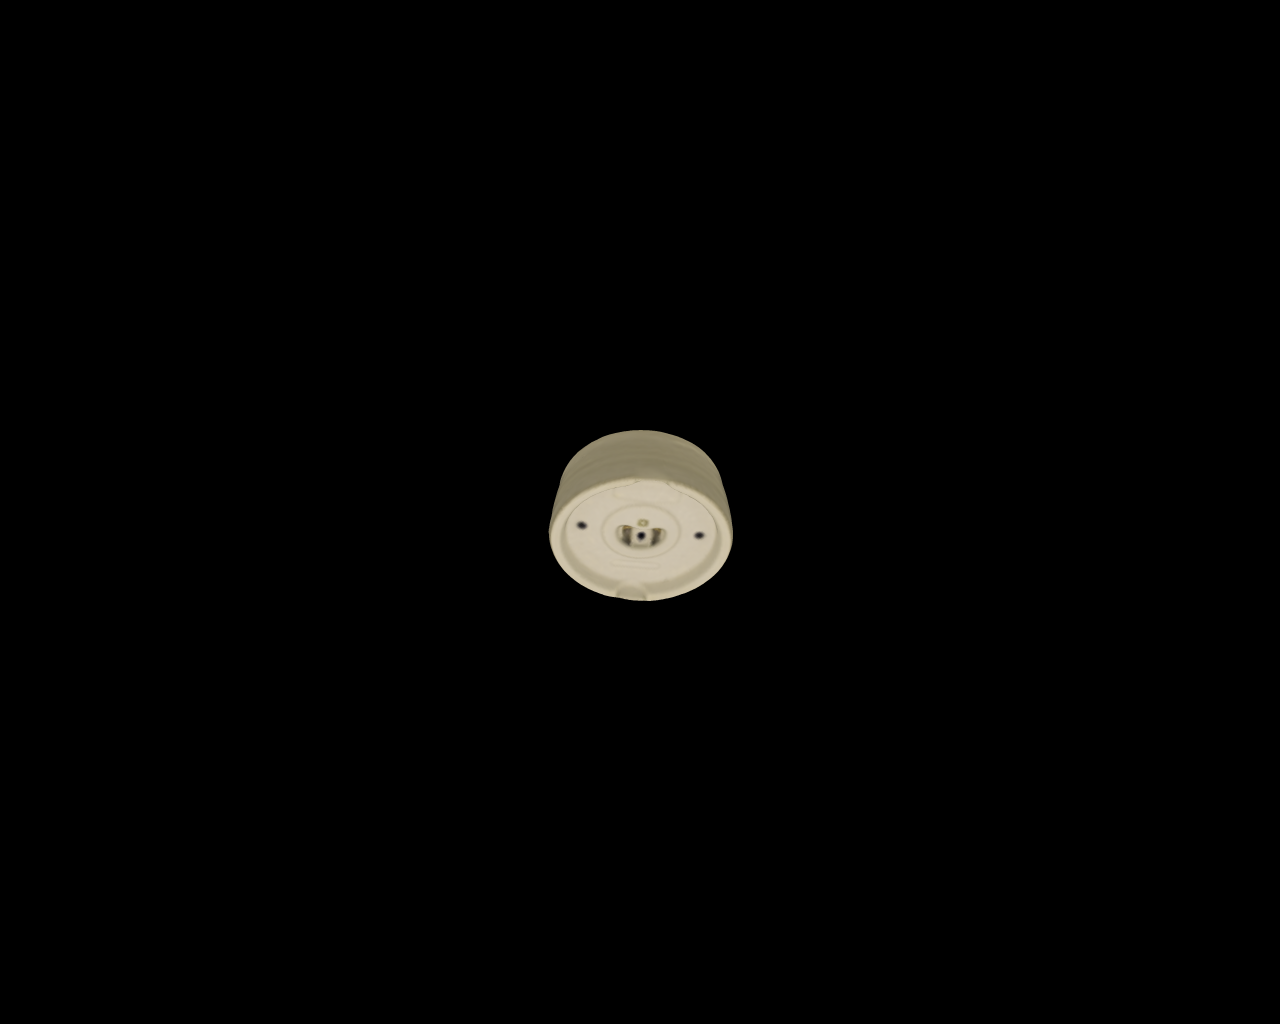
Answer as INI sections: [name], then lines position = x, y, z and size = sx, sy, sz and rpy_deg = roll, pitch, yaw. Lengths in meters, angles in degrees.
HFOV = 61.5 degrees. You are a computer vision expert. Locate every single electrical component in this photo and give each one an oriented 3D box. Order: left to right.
[electrical component]
position = 0.001, -0.003, 0.650
size = 0.108, 0.060, 0.108
rpy_deg = 0, -44, 0
